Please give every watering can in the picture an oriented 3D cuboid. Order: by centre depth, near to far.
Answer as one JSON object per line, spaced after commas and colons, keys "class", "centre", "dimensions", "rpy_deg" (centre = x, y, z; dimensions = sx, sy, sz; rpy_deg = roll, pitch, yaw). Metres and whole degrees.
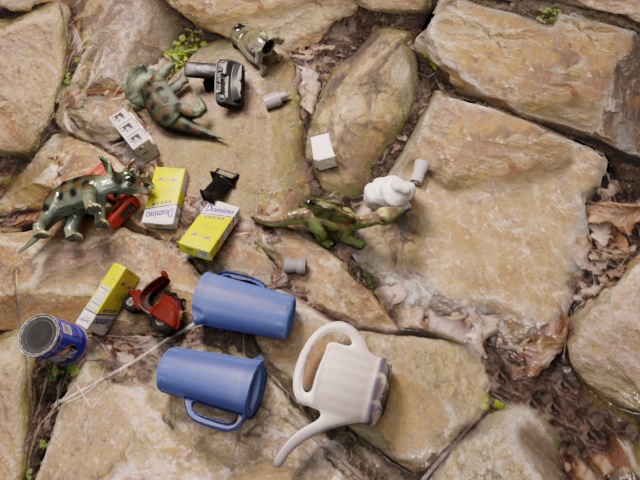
{"class": "watering can", "centre": [0.038, 0.364, 1.178], "dimensions": [0.225, 0.102, 0.354], "rpy_deg": [14, 67, 11]}

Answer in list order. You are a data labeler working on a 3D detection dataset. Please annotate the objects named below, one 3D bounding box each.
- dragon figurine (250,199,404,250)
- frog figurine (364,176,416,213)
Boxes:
{"class": "dragon figurine", "centre": [0.004, -0.066, 1.304], "dimensions": [0.410, 0.239, 0.124], "rpy_deg": [3, 73, 5]}
{"class": "frog figurine", "centre": [0.183, -0.129, 1.353], "dimensions": [0.137, 0.156, 0.125], "rpy_deg": [0, 66, 6]}
